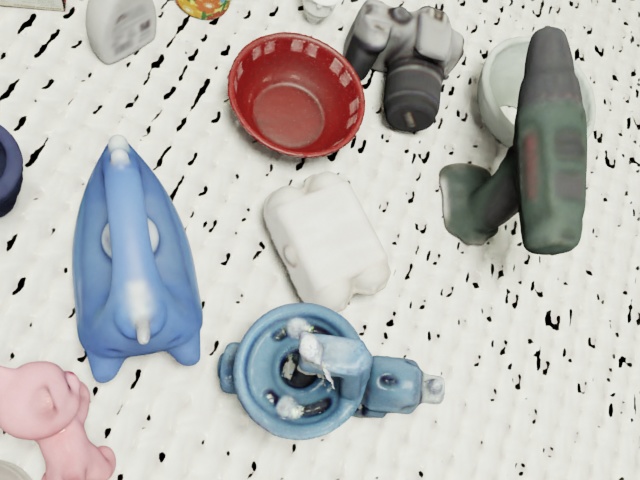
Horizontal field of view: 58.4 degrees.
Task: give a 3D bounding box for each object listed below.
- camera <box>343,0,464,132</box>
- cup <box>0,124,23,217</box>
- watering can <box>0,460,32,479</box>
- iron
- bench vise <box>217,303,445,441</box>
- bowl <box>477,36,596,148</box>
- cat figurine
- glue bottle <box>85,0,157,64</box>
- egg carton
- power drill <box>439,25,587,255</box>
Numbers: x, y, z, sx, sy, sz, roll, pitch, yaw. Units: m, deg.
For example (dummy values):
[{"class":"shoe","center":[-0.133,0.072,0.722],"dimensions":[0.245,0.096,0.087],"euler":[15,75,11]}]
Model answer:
[{"class":"camera","center":[0.105,-0.215,0.706],"dimensions":[0.143,0.100,0.137],"euler":[13,69,-12]},{"class":"cup","center":[-0.323,-0.044,0.527],"dimensions":[0.092,0.095,0.118],"euler":[25,67,-7]},{"class":"watering can","center":[-0.275,0.206,0.404],"dimensions":[0.173,0.193,0.101],"euler":[40,66,0]},{"class":"iron","center":[-0.178,-0.007,0.532],"dimensions":[0.119,0.141,0.258],"euler":[-9,75,-19]},{"class":"bench vise","center":[0.022,0.107,0.511],"dimensions":[0.208,0.219,0.121],"euler":[-6,74,-18]},{"class":"bowl","center":[0.272,-0.178,0.757],"dimensions":[0.168,0.074,0.167],"euler":[5,71,-15]},{"class":"cat figurine","center":[-0.224,0.155,0.478],"dimensions":[0.067,0.117,0.128],"euler":[-25,81,-22]},{"class":"glue bottle","center":[-0.206,-0.256,0.589],"dimensions":[0.078,0.173,0.037],"euler":[-40,86,-23]},{"class":"egg carton","center":[0.006,0.002,0.622],"dimensions":[0.107,0.069,0.150],"euler":[-24,80,-22]},{"class":"power drill","center":[0.214,-0.084,0.637],"dimensions":[0.076,0.208,0.229],"euler":[1,72,-16]}]
